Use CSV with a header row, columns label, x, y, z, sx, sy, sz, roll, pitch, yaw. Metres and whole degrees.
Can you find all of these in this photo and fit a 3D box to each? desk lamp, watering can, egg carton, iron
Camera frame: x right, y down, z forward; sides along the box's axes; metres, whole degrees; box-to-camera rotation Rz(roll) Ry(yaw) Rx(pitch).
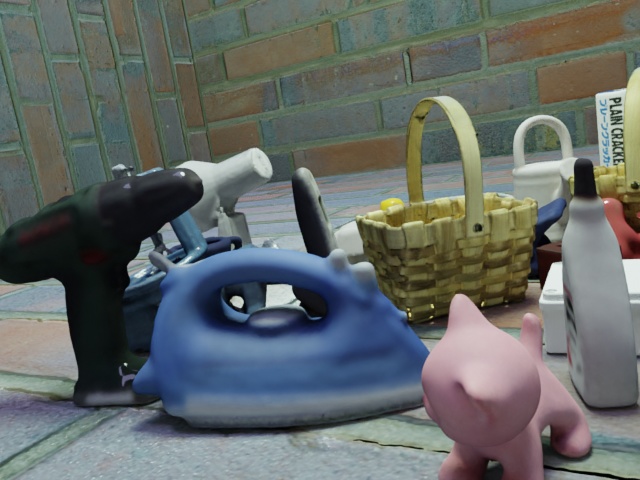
label,x,y,z,sx,sy,sz,roll,pitch,yaw
desk lamp,-0.142,-0.039,0.958,0.202,0.214,0.118,-4,11,24
watering can,0.360,-0.099,0.899,0.101,0.194,0.172,-14,11,-24
egg carton,0.091,0.006,0.914,0.150,0.069,0.107,-6,11,16
iron,-0.029,0.067,0.479,0.257,0.141,0.119,-6,11,15

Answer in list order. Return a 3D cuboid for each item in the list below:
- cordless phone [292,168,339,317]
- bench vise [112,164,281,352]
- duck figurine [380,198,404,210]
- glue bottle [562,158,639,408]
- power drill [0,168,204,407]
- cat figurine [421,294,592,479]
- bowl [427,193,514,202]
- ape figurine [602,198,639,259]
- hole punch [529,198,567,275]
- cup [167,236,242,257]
label,x,y,z,sx,sy,sz,roll,pitch,yaw
cordless phone,0.006,0.002,0.679,0.094,0.185,0.147,-9,10,3
bench vise,-0.156,0.010,0.682,0.208,0.220,0.121,-14,11,-25
duck figurine,0.131,-0.033,1.048,0.104,0.086,0.078,-2,12,34
glue bottle,0.196,0.027,0.413,0.037,0.173,0.078,-7,11,10
power drill,-0.198,0.047,0.548,0.229,0.208,0.076,-6,11,15
cat figurine,0.104,0.085,0.332,0.067,0.118,0.128,1,14,43
bowl,0.241,-0.028,0.955,0.167,0.075,0.167,-9,10,2
ape figurine,0.350,-0.006,0.686,0.076,0.092,0.077,-18,13,-39
hole punch,0.273,-0.004,0.748,0.100,0.091,0.109,-4,12,28
cup,-0.157,0.046,0.835,0.091,0.095,0.118,2,15,45
